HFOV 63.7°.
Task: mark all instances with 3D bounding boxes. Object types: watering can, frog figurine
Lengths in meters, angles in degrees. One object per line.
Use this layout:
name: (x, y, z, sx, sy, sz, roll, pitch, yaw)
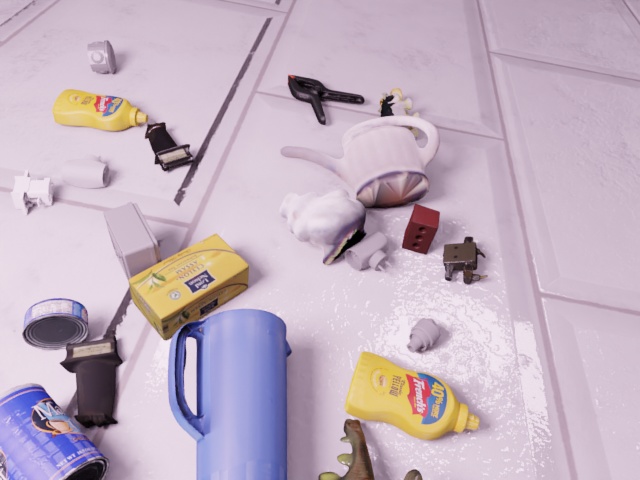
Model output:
watering can: (0.093, -0.162, 1.105, 0.347, 0.102, 0.229, -13, 56, 4)
frog figurine: (0.003, -0.049, 0.971, 0.139, 0.120, 0.161, -41, 75, -16)
